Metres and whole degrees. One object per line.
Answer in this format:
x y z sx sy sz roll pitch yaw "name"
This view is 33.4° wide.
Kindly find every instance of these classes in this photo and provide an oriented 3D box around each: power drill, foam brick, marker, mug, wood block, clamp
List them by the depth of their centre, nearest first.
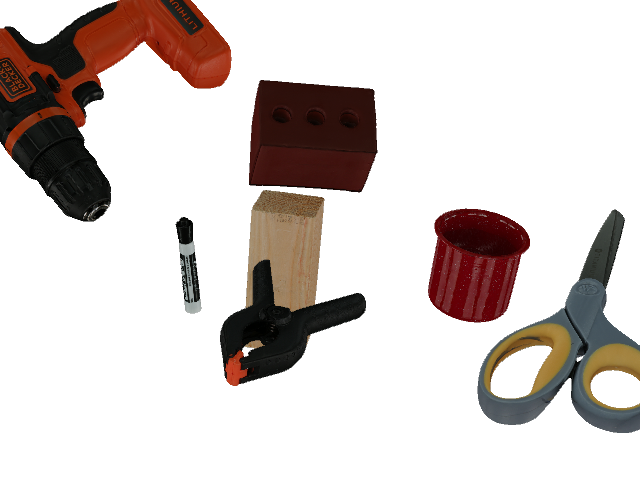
-0.006 -0.068 0.703 0.078 0.053 0.051 3 -27 -8 "foam brick"
-0.163 -0.119 0.813 0.187 0.184 0.057 -31 -15 -29 "power drill"
-0.048 0.073 1.002 0.120 0.039 0.171 20 32 29 "clamp"
0.147 0.020 1.055 0.093 0.081 0.117 -6 33 -21 "mug"
-0.148 0.028 1.202 0.020 0.121 0.020 -1 31 1 "marker"
-0.052 0.044 1.499 0.090 0.206 0.090 7 22 6 "wood block"

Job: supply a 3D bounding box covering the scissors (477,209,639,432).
0.157 0.040 0.566 0.096 0.016 0.201 18 39 35 "scissors"
